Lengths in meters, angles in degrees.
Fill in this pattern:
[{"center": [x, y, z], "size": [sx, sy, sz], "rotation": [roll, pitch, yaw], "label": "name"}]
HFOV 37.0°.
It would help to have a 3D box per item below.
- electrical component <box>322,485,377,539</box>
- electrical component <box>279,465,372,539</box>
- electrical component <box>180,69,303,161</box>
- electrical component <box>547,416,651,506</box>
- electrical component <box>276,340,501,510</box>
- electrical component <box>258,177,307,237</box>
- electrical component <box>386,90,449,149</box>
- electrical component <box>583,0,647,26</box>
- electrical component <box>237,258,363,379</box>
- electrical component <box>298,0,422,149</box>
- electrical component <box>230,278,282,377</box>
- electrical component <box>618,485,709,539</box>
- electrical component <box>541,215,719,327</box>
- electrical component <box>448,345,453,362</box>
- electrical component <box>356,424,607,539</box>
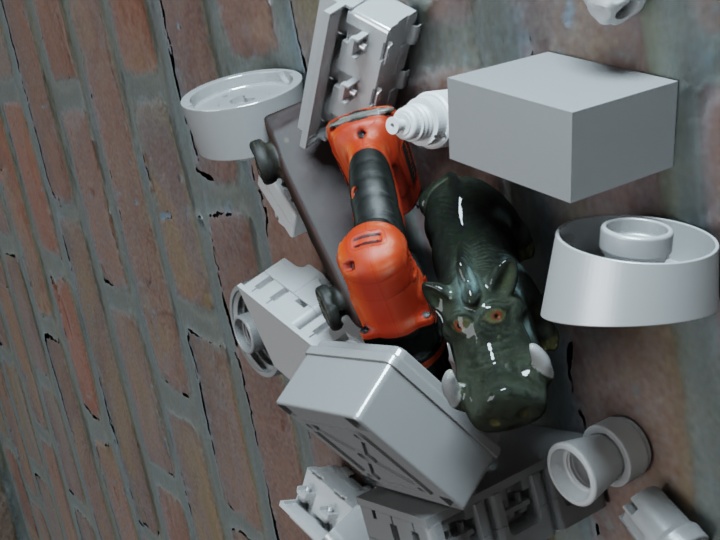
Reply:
[{"center": [0.016, 0.232, 0.953], "size": [0.057, 0.113, 0.078], "rotation": [44, 144, 11], "label": "electrical component"}, {"center": [-0.012, 0.245, 1.060], "size": [0.121, 0.079, 0.063], "rotation": [31, 110, 48], "label": "electrical component"}, {"center": [-0.098, -0.131, 0.946], "size": [0.108, 0.108, 0.060], "rotation": [25, 134, 51], "label": "electrical component"}, {"center": [0.160, 0.126, 0.716], "size": [0.045, 0.055, 0.045], "rotation": [36, 135, 45], "label": "electrical component"}, {"center": [0.018, 0.100, 0.708], "size": [0.109, 0.056, 0.109], "rotation": [43, 158, -24], "label": "electrical component"}, {"center": [-0.058, -0.062, 0.975], "size": [0.065, 0.047, 0.076], "rotation": [57, 158, 21], "label": "electrical component"}, {"center": [0.049, -0.104, 0.749], "size": [0.040, 0.078, 0.040], "rotation": [14, 111, 43], "label": "electrical component"}, {"center": [0.135, -0.170, 0.606], "size": [0.061, 0.035, 0.035], "rotation": [63, 149, 18], "label": "electrical component"}, {"center": [-0.021, 0.072, 0.949], "size": [0.186, 0.060, 0.105], "rotation": [34, 152, 47], "label": "electrical component"}, {"center": [-0.001, -0.150, 0.811], "size": [0.063, 0.079, 0.121], "rotation": [32, 137, 17], "label": "electrical component"}, {"center": [-0.093, 0.056, 1.087], "size": [0.108, 0.060, 0.108], "rotation": [36, 135, 45], "label": "electrical component"}, {"center": [0.196, 0.169, 0.698], "size": [0.046, 0.040, 0.040], "rotation": [52, 146, 39], "label": "electrical component"}, {"center": [0.155, 0.006, 0.615], "size": [0.099, 0.099, 0.064], "rotation": [27, 122, 51], "label": "electrical component"}, {"center": [0.077, 0.053, 0.827], "size": [0.065, 0.044, 0.044], "rotation": [33, 134, 40], "label": "electrical component"}, {"center": [0.088, 0.167, 0.763], "size": [0.089, 0.150, 0.061], "rotation": [-2, 105, 59], "label": "electrical component"}]
